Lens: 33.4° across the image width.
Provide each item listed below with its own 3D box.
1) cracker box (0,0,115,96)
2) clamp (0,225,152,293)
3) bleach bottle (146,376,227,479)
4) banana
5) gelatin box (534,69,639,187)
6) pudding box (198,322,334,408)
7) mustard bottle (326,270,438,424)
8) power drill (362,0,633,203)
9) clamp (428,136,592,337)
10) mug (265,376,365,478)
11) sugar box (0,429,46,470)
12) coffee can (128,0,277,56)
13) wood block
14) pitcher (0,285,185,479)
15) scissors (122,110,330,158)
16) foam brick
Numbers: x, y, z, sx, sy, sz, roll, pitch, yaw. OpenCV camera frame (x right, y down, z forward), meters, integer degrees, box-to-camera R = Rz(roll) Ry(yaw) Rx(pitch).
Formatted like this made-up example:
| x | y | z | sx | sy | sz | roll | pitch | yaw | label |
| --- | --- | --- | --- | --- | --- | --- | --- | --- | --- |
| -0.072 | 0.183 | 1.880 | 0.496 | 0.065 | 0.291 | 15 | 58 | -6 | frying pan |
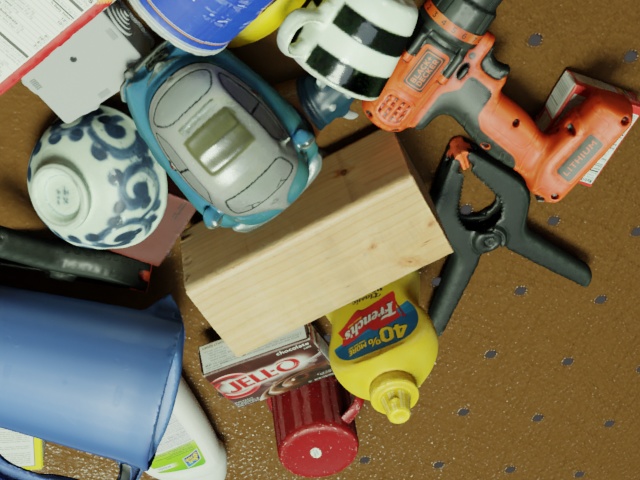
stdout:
| x | y | z | sx | sy | sz | roll | pitch | yaw | label |
| --- | --- | --- | --- | --- | --- | --- | --- | --- | --- |
| -0.194 | -0.187 | 0.699 | 0.214 | 0.164 | 0.072 | -35 | 128 | 18 | cracker box |
| -0.222 | 0.015 | 0.906 | 0.171 | 0.120 | 0.039 | 9 | 87 | -20 | clamp |
| -0.165 | 0.191 | 1.075 | 0.102 | 0.068 | 0.250 | -18 | 131 | 6 | bleach bottle |
| -0.021 | -0.222 | 0.783 | 0.070 | 0.037 | 0.198 | 24 | 123 | 9 | banana |
| 0.223 | -0.096 | 0.923 | 0.073 | 0.030 | 0.089 | 15 | 125 | -21 | gelatin box |
| -0.049 | 0.116 | 1.031 | 0.113 | 0.039 | 0.090 | -22 | 148 | 8 | pudding box |
| 0.053 | 0.084 | 0.937 | 0.096 | 0.191 | 0.058 | -22 | 128 | 9 | mustard bottle |
| 0.153 | -0.129 | 0.849 | 0.187 | 0.057 | 0.185 | 32 | 122 | -12 | power drill |
| 0.145 | 0.000 | 0.982 | 0.165 | 0.036 | 0.210 | -26 | 126 | 10 | clamp |
| 0.003 | 0.178 | 1.076 | 0.117 | 0.081 | 0.093 | -40 | 124 | 22 | mug |
| -0.314 | 0.148 | 1.027 | 0.093 | 0.048 | 0.176 | 2 | 125 | -10 | sugar box |
| -0.056 | -0.206 | 0.721 | 0.102 | 0.103 | 0.141 | 34 | 129 | -30 | coffee can |
| -0.006 | 0.001 | 0.902 | 0.206 | 0.091 | 0.090 | -27 | 126 | 9 | wood block |
| -0.242 | 0.114 | 0.899 | 0.243 | 0.149 | 0.145 | 13 | 125 | -2 | pitcher |
| -0.076 | -0.054 | 0.917 | 0.201 | 0.016 | 0.096 | 7 | 123 | -15 | scissors |
| -0.143 | -0.027 | 0.908 | 0.053 | 0.051 | 0.078 | 23 | 122 | -26 | foam brick |
